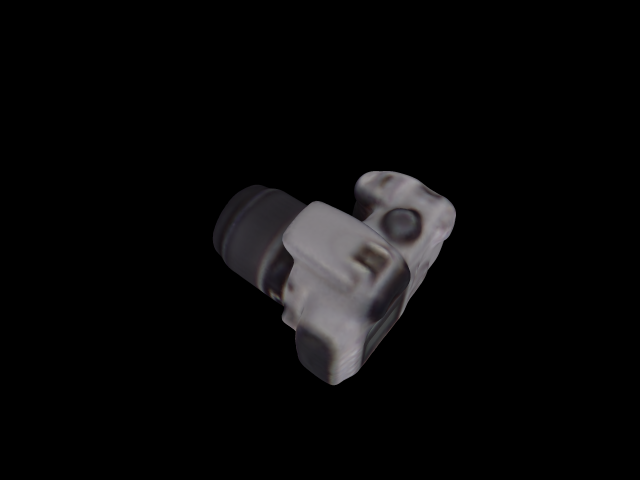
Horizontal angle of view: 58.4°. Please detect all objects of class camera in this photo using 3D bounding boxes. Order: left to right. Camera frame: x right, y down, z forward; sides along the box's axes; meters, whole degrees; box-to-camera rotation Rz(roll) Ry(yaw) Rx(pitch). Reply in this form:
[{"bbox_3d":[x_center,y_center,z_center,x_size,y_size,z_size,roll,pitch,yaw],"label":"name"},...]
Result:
[{"bbox_3d":[0.004,0.001,0.400,0.136,0.101,0.143,32,64,18],"label":"camera"}]
